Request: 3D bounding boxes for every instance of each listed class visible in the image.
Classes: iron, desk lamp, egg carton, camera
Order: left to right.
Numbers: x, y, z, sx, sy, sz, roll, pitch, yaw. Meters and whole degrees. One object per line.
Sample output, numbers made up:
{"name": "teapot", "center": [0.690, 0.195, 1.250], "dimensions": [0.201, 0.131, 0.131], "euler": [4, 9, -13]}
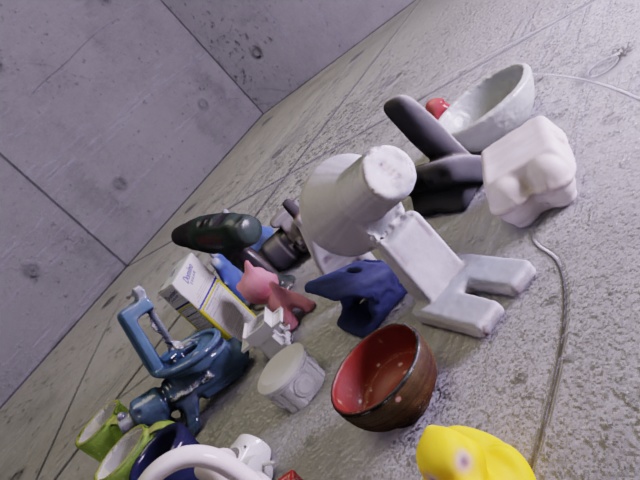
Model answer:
{"name": "iron", "center": [-0.176, 0.034, 1.198], "dimensions": [0.118, 0.142, 0.258], "euler": [-36, 20, 21]}
{"name": "camera", "center": [-0.062, -0.011, 1.124], "dimensions": [0.137, 0.101, 0.143], "euler": [-42, 19, 5]}
{"name": "desk lamp", "center": [0.090, -0.012, 0.634], "dimensions": [0.118, 0.214, 0.202], "euler": [-49, 19, -16]}
{"name": "egg carton", "center": [0.251, -0.084, 0.689], "dimensions": [0.107, 0.069, 0.150], "euler": [-33, 21, 28]}

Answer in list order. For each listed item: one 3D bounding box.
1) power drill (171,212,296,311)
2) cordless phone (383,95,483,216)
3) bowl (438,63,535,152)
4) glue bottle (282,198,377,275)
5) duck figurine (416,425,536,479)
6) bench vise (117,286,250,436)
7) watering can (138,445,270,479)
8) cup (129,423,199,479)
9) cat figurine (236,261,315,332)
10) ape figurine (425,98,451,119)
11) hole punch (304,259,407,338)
{"name": "power drill", "center": [-0.155, 0.033, 1.049], "dimensions": [0.229, 0.209, 0.076], "euler": [-20, 30, 50]}
{"name": "cordless phone", "center": [0.141, -0.128, 0.827], "dimensions": [0.147, 0.185, 0.094], "euler": [-13, 35, 56]}
{"name": "bowl", "center": [0.264, -0.188, 0.880], "dimensions": [0.167, 0.075, 0.167], "euler": [-38, 19, 16]}
{"name": "glue bottle", "center": [0.008, 0.003, 0.836], "dimensions": [0.078, 0.173, 0.037], "euler": [-38, 20, 15]}
{"name": "duck figurine", "center": [0.104, 0.168, 0.417], "dimensions": [0.077, 0.086, 0.104], "euler": [-39, 19, 13]}
{"name": "bench vise", "center": [-0.237, 0.188, 0.862], "dimensions": [0.121, 0.220, 0.208], "euler": [-17, 32, 52]}
{"name": "watering can", "center": [-0.068, 0.234, 0.454], "dimensions": [0.101, 0.194, 0.172], "euler": [-52, 20, -23]}
{"name": "cup", "center": [-0.169, 0.293, 0.692], "dimensions": [0.091, 0.095, 0.117], "euler": [-40, 19, 10]}
{"name": "cat figurine", "center": [-0.085, 0.083, 0.939], "dimensions": [0.067, 0.118, 0.127], "euler": [-49, 20, -17]}
{"name": "ape figurine", "center": [0.217, -0.206, 0.987], "dimensions": [0.076, 0.092, 0.078], "euler": [-37, 20, 18]}
{"name": "hole punch", "center": [0.046, 0.061, 0.759], "dimensions": [0.101, 0.091, 0.108], "euler": [-49, 19, -16]}
